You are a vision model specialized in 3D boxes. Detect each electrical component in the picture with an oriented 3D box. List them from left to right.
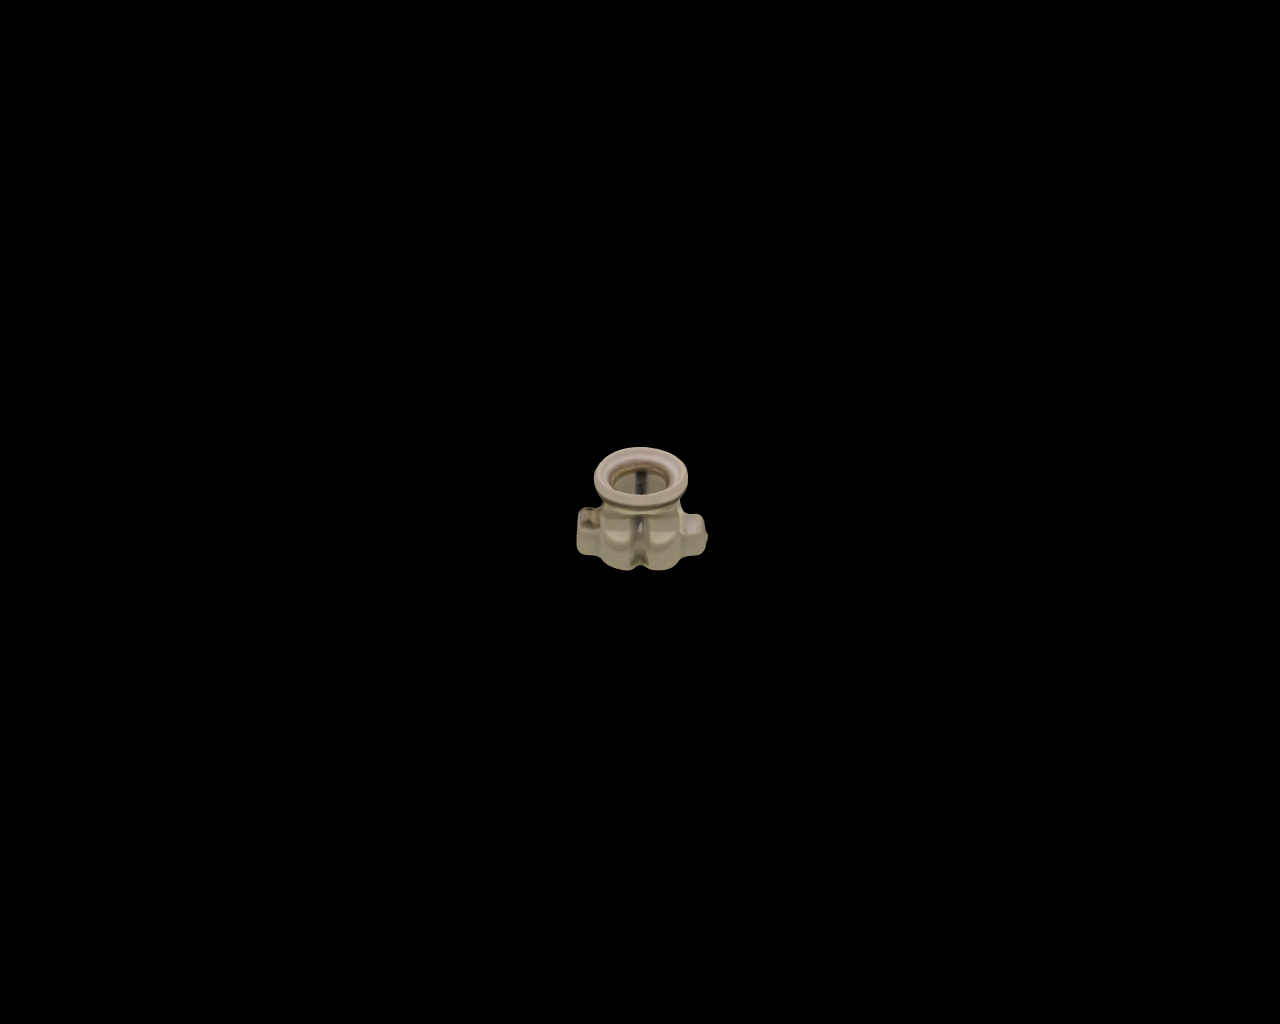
[{"bbox_3d":[0.001,-0.003,0.650,0.078,0.056,0.058,2,36,2],"label":"electrical component"}]
